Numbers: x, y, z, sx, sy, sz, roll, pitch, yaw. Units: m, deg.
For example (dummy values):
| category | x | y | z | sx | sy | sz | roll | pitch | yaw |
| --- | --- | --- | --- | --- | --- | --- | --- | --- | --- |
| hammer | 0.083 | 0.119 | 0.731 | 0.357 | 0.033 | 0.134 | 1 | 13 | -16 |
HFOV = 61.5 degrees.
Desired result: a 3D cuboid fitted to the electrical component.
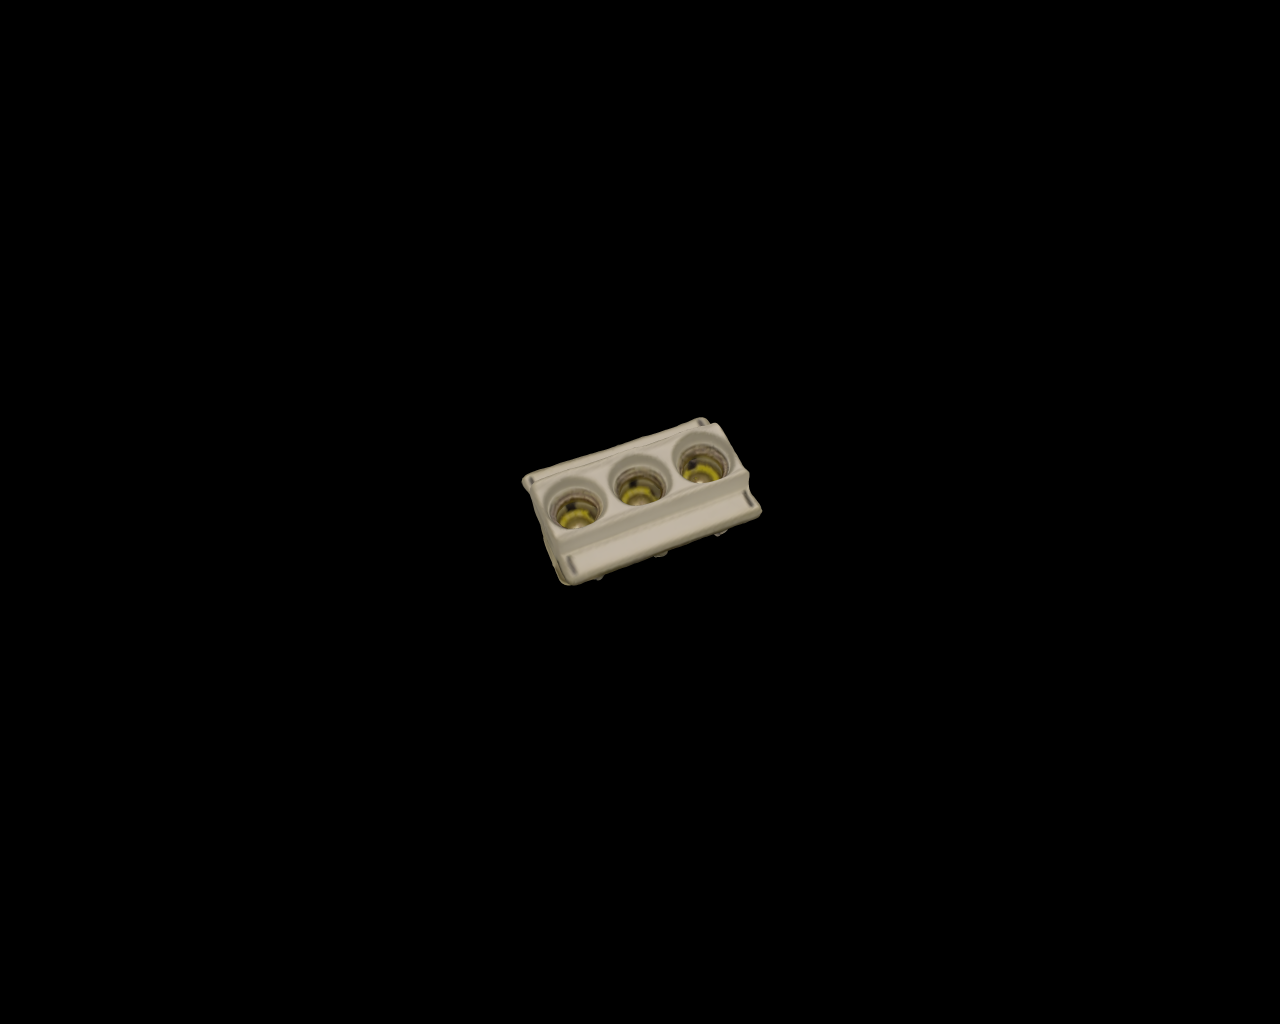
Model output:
| category | x | y | z | sx | sy | sz | roll | pitch | yaw |
| --- | --- | --- | --- | --- | --- | --- | --- | --- | --- |
| electrical component | 0.001 | -0.003 | 0.650 | 0.121 | 0.079 | 0.063 | -20 | -31 | -13 |
